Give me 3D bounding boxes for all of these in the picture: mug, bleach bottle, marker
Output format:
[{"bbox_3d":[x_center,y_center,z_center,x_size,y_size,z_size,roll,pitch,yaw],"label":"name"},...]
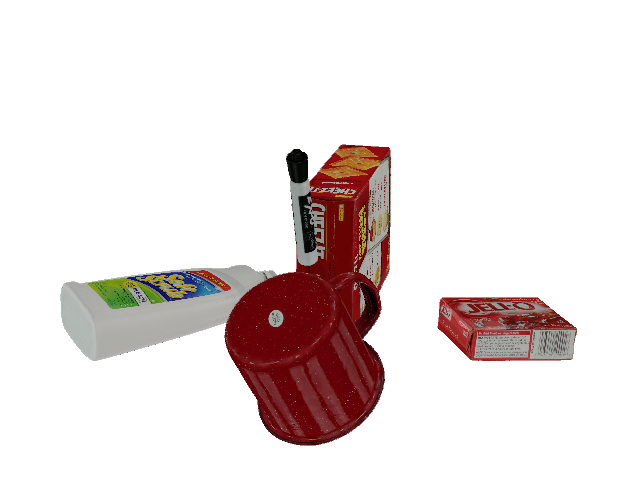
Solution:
[{"bbox_3d":[-0.004,0.068,0.715,0.117,0.081,0.093,-41,44,-16],"label":"mug"},{"bbox_3d":[-0.166,0.069,1.244,0.250,0.068,0.103,-12,33,-32],"label":"bleach bottle"},{"bbox_3d":[-0.016,-0.029,0.949,0.020,0.121,0.020,-3,39,3],"label":"marker"}]

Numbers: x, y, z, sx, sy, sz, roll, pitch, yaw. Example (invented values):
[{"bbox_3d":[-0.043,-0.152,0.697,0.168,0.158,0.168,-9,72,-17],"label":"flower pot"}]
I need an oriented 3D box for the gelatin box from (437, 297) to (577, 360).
[{"bbox_3d":[0.146,0.069,0.847,0.089,0.030,0.073,1,16,-14],"label":"gelatin box"}]

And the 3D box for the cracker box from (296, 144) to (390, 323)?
[{"bbox_3d":[0.028,-0.004,1.207,0.072,0.164,0.213,5,20,13],"label":"cracker box"}]
